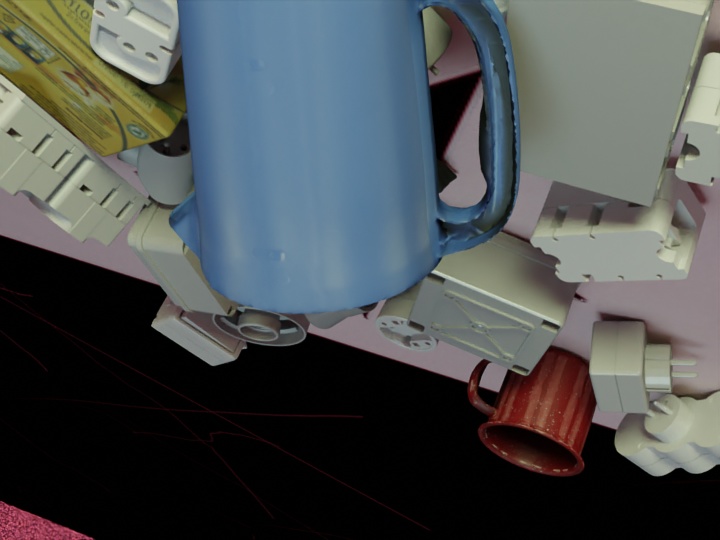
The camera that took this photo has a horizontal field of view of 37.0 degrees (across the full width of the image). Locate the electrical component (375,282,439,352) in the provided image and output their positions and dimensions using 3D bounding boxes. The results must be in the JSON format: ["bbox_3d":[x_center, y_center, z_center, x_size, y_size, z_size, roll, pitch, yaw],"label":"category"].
[{"bbox_3d":[0.047,0.035,0.900,0.055,0.047,0.055,20,153,10],"label":"electrical component"}]

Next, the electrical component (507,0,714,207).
[{"bbox_3d":[0.125,-0.110,0.552,0.089,0.061,0.150,17,153,15],"label":"electrical component"}]

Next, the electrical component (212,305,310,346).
[{"bbox_3d":[-0.092,0.031,1.020,0.099,0.064,0.099,8,155,4],"label":"electrical component"}]

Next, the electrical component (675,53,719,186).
[{"bbox_3d":[0.215,-0.073,0.549,0.089,0.055,0.050,15,152,20],"label":"electrical component"}]

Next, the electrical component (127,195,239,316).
[{"bbox_3d":[-0.141,-0.020,0.926,0.057,0.078,0.113,8,149,25],"label":"electrical component"}]

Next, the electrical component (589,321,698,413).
[{"bbox_3d":[0.221,0.076,0.829,0.077,0.047,0.065,-1,146,20],"label":"electrical component"}]

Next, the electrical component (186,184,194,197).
[{"bbox_3d":[-0.109,-0.066,0.849,0.040,0.046,0.040,20,153,10],"label":"electrical component"}]

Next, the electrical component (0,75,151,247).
[{"bbox_3d":[-0.255,-0.092,0.824,0.105,0.060,0.186,37,175,25],"label":"electrical component"}]

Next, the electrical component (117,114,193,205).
[{"bbox_3d":[-0.164,-0.095,0.844,0.079,0.044,0.077,25,154,1],"label":"electrical component"}]

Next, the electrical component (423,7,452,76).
[{"bbox_3d":[0.017,-0.143,0.608,0.078,0.040,0.040,39,150,-26],"label":"electrical component"}]

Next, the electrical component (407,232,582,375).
[{"bbox_3d":[0.100,0.021,0.820,0.109,0.056,0.108,23,154,4],"label":"electrical component"}]

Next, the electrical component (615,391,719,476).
[{"bbox_3d":[0.260,0.127,0.882,0.074,0.052,0.138,35,152,-19],"label":"electrical component"}]

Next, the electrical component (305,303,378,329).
[{"bbox_3d":[-0.015,0.025,0.943,0.044,0.044,0.065,39,145,-26],"label":"electrical component"}]

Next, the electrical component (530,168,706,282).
[{"bbox_3d":[0.162,-0.030,0.673,0.089,0.055,0.050,-2,143,43],"label":"electrical component"}]

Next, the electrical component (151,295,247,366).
[{"bbox_3d":[-0.147,0.051,1.079,0.096,0.061,0.061,36,151,-22],"label":"electrical component"}]

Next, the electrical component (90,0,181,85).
[{"bbox_3d":[-0.127,-0.168,0.663,0.054,0.059,0.095,28,153,-6],"label":"electrical component"}]

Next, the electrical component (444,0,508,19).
[{"bbox_3d":[0.062,-0.158,0.540,0.043,0.043,0.062,20,152,10],"label":"electrical component"}]
